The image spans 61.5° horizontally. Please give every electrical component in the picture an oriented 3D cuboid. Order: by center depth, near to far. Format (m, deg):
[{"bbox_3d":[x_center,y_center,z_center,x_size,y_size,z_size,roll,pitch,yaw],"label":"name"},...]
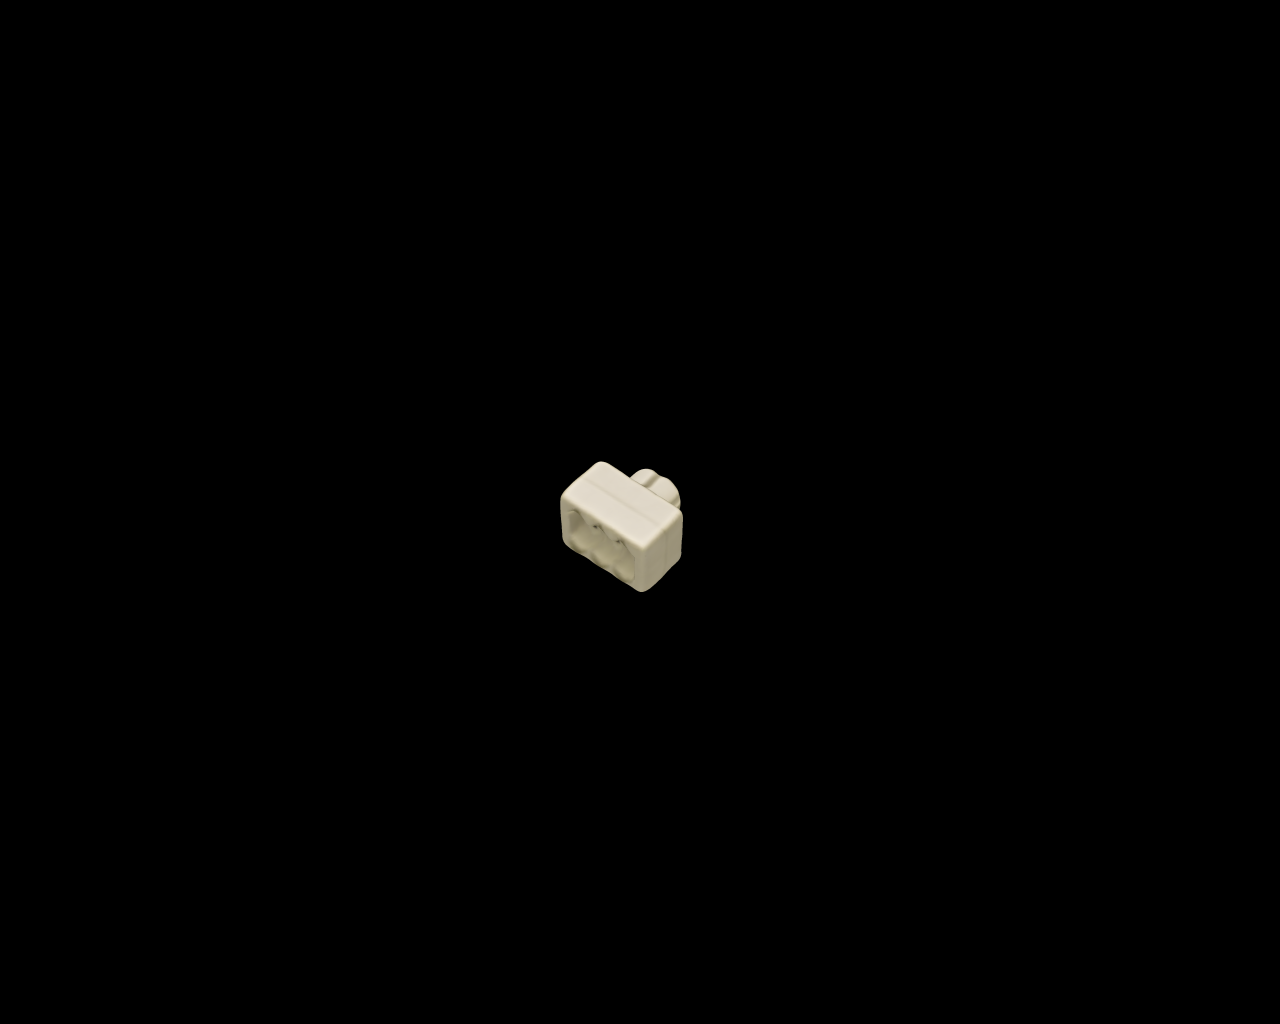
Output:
[{"bbox_3d":[0.001,-0.003,0.650,0.066,0.047,0.077,33,58,24],"label":"electrical component"}]
